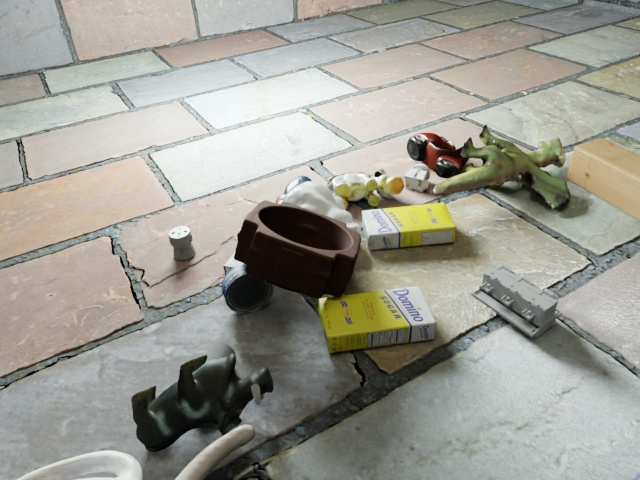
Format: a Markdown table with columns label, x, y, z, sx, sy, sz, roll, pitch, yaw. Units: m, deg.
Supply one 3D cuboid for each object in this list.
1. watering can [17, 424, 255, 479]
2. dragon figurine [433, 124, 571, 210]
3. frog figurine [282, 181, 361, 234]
| label | x | y | z | sx | sy | sz | roll | pitch | yaw |
| --- | --- | --- | --- | --- | --- | --- | --- | --- | --- |
| watering can | -0.226 | 0.323 | 0.550 | 0.348 | 0.101 | 0.229 | -12 | 38 | -11 |
| dragon figurine | 0.442 | -0.145 | 1.155 | 0.245 | 0.119 | 0.417 | 27 | 46 | 25 |
| frog figurine | 0.003 | -0.053 | 1.044 | 0.138 | 0.121 | 0.160 | -10 | 19 | -43 |
